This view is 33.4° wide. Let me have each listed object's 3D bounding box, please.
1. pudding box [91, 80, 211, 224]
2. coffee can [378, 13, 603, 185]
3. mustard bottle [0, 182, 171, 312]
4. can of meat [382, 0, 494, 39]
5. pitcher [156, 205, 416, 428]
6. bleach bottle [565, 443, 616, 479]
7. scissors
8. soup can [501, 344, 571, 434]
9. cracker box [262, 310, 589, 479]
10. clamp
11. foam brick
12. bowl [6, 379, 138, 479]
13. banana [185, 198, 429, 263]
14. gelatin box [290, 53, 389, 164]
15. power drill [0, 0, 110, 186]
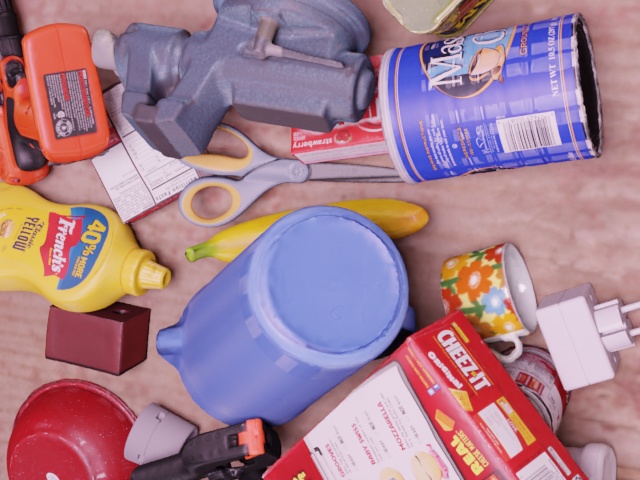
[{"bbox_3d":[-0.152,-0.082,0.916,0.090,0.039,0.113,-26,94,21],"label":"pudding box"},{"bbox_3d":[0.124,-0.100,0.770,0.140,0.102,0.103,-7,98,22],"label":"coffee can"},{"bbox_3d":[-0.220,0.013,0.939,0.192,0.058,0.096,14,67,17],"label":"mustard bottle"},{"bbox_3d":[0.098,-0.195,0.771,0.057,0.083,0.102,48,112,6],"label":"can of meat"},{"bbox_3d":[-0.014,0.059,0.781,0.145,0.149,0.243,47,158,1],"label":"pitcher"},{"bbox_3d":[0.105,0.206,0.860,0.251,0.068,0.102,0,77,27],"label":"bleach bottle"},{"bbox_3d":[-0.030,-0.039,0.868,0.202,0.016,0.096,18,98,6],"label":"scissors"},{"bbox_3d":[0.150,0.124,0.807,0.069,0.102,0.068,4,101,19],"label":"soup can"},{"bbox_3d":[0.073,0.177,0.763,0.164,0.071,0.214,53,134,15],"label":"cracker box"},{"bbox_3d":[-0.090,0.180,0.869,0.120,0.172,0.039,-8,67,-18],"label":"clamp"},{"bbox_3d":[-0.199,0.084,0.960,0.078,0.053,0.051,10,104,18],"label":"foam brick"},{"bbox_3d":[-0.237,0.215,1.001,0.162,0.055,0.162,4,102,20],"label":"bowl"},{"bbox_3d":[-0.006,-0.005,0.859,0.198,0.069,0.037,-11,108,15],"label":"banana"},{"bbox_3d":[0.022,-0.102,0.833,0.089,0.030,0.073,-6,73,22],"label":"gelatin box"},{"bbox_3d":[-0.240,-0.134,0.882,0.188,0.057,0.184,10,114,59],"label":"power drill"}]
